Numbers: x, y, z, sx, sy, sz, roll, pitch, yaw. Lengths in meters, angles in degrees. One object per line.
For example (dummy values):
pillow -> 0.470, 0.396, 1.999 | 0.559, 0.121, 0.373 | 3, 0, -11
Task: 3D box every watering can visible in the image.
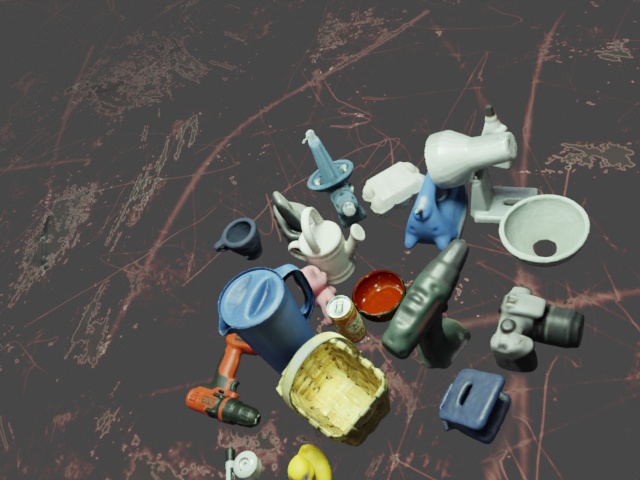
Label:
watering can -> 0.012, 0.003, 1.252 | 0.173, 0.195, 0.100 | -25, 46, 5

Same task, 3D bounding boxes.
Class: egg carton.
egg carton -> 0.179, -0.120, 1.364 | 0.150, 0.070, 0.107 | -31, 46, -2

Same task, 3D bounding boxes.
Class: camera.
camera -> 0.385, 0.156, 1.009 | 0.136, 0.101, 0.143 | 9, 57, 31

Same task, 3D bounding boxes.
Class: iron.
iron -> 0.257, -0.104, 1.262 | 0.118, 0.142, 0.258 | 4, 55, 29

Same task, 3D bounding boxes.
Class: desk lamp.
desk lamp -> 0.340, -0.140, 1.202 | 0.202, 0.214, 0.118 | 4, 54, 28

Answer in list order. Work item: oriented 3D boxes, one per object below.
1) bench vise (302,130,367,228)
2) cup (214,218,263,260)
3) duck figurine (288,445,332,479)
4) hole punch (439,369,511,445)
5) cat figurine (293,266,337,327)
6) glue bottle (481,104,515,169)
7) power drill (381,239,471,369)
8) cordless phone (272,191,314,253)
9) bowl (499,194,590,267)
bench vise -> 0.040, -0.151, 1.351 | 0.121, 0.220, 0.206 | -40, 47, -10
cup -> -0.193, 0.013, 1.410 | 0.118, 0.095, 0.091 | -30, 46, 0
duck figurine -> -0.026, 0.406, 1.004 | 0.077, 0.086, 0.104 | -14, 48, 15
hole punch -> 0.258, 0.277, 0.974 | 0.100, 0.091, 0.109 | 17, 61, 35
cat figurine -> -0.002, 0.106, 1.225 | 0.067, 0.118, 0.127 | -36, 46, -6
glue bottle -> 0.392, -0.235, 1.287 | 0.077, 0.174, 0.037 | 23, 65, 38
power drill -> 0.208, 0.135, 1.036 | 0.075, 0.209, 0.230 | 27, 67, 39
cordless phone -> -0.071, -0.069, 1.359 | 0.094, 0.186, 0.147 | -32, 46, -3
bowl -> 0.445, -0.006, 1.136 | 0.167, 0.075, 0.167 | -13, 48, 15
